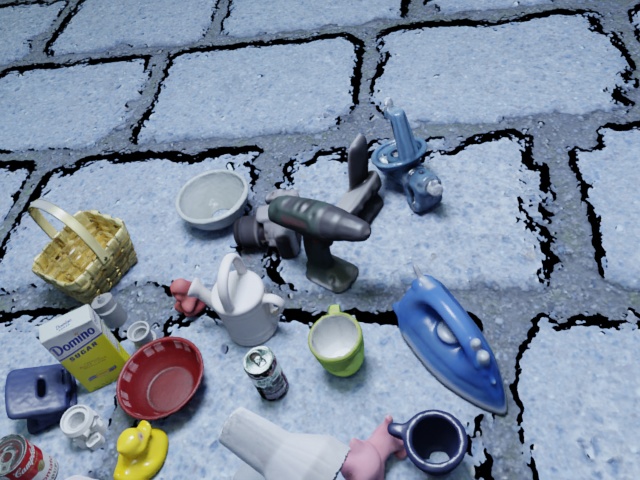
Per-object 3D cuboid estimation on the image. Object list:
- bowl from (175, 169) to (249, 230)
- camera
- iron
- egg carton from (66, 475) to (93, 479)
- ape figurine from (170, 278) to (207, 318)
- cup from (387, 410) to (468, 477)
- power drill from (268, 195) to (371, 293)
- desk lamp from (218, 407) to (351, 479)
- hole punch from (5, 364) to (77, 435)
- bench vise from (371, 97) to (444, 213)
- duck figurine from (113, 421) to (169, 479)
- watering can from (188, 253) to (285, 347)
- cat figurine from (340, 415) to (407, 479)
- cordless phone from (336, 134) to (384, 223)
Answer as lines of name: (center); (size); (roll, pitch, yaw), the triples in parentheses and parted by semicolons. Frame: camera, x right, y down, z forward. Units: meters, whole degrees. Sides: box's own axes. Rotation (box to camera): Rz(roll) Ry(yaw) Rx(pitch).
bowl: (-0.234, -0.078, 1.289); (0.167, 0.075, 0.167); (-7, 49, 8)
camera: (-0.111, -0.040, 1.211); (0.136, 0.101, 0.143); (-5, 50, 9)
iron: (0.222, 0.155, 0.940); (0.119, 0.142, 0.257); (-29, 50, -11)
egg carton: (-0.356, 0.432, 0.890); (0.150, 0.069, 0.107); (5, 52, 17)
ape figurine: (-0.265, 0.107, 1.128); (0.076, 0.092, 0.077); (-18, 49, -2)
cup: (0.160, 0.310, 0.854); (0.117, 0.095, 0.092); (9, 53, 21)
power drill: (0.010, 0.004, 1.073); (0.228, 0.209, 0.076); (24, 59, 29)
desk lamp: (-0.052, 0.324, 0.813); (0.202, 0.214, 0.118); (19, 57, 27)
hole punch: (-0.505, 0.278, 1.041); (0.101, 0.091, 0.108); (-23, 49, -6)
bench vise: (0.190, -0.181, 1.179); (0.206, 0.220, 0.122); (32, 64, 33)
duck figurine: (-0.304, 0.346, 0.940); (0.077, 0.086, 0.105); (18, 57, 26)
watering can: (-0.153, 0.104, 1.037); (0.173, 0.194, 0.101); (-13, 49, 2)
cat figurine: (0.074, 0.318, 0.853); (0.067, 0.118, 0.128); (28, 61, 31)
cordless phone: (0.063, -0.115, 1.176); (0.094, 0.185, 0.148); (16, 56, 25)
